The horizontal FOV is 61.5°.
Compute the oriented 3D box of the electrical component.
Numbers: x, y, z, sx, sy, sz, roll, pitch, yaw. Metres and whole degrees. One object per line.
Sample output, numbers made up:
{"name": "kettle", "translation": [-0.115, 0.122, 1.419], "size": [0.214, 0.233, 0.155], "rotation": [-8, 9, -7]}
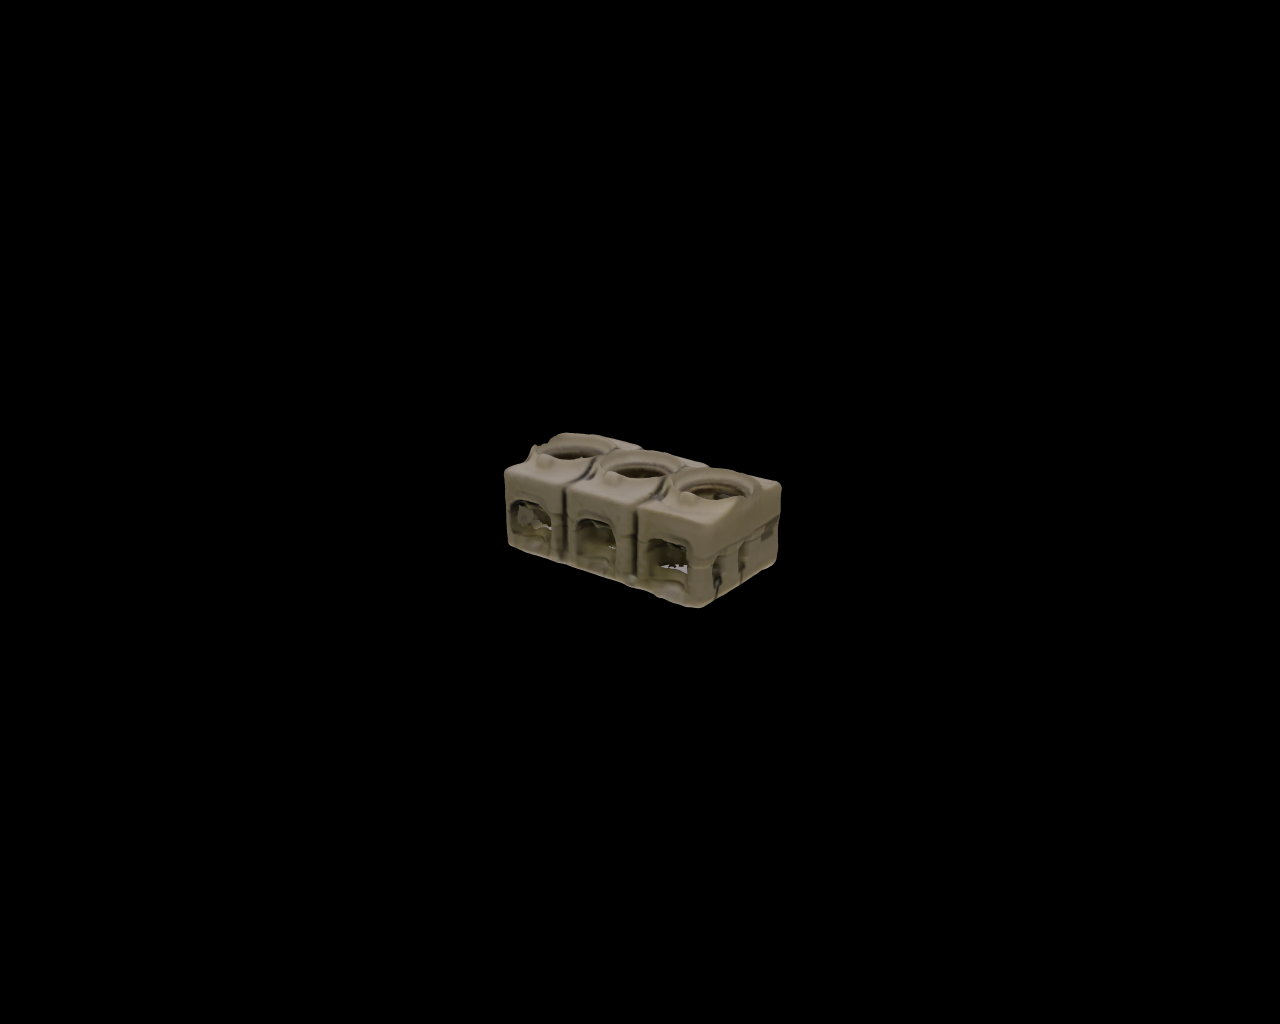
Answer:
{"name": "electrical component", "translation": [0.001, -0.003, 0.650], "size": [0.150, 0.061, 0.090], "rotation": [16, 27, 34]}
